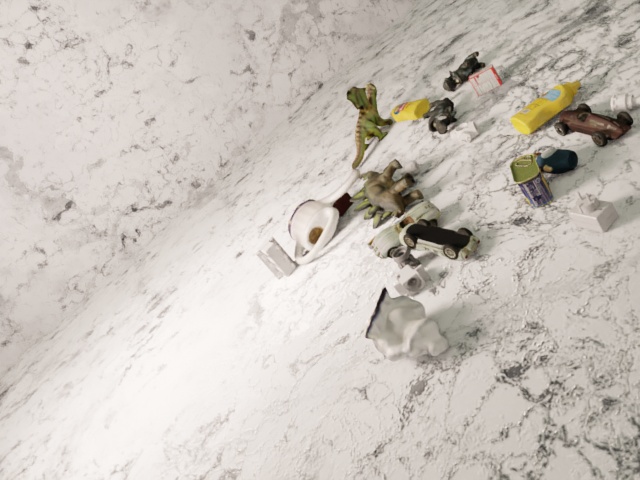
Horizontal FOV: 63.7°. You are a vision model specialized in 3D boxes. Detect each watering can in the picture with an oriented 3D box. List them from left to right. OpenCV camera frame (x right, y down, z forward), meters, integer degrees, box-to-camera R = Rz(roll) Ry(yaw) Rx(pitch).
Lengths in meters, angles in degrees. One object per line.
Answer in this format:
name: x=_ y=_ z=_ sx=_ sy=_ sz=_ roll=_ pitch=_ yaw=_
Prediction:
watering can: x=0.005 y=-0.084 z=1.663 sx=0.348 sy=0.103 sz=0.226 roll=-60 pitch=27 yaw=-2

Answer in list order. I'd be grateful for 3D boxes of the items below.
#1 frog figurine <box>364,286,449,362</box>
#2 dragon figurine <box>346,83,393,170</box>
frog figurine: x=0.181 y=0.183 z=1.031 sx=0.160 sy=0.120 sz=0.140 roll=20 pitch=45 yaw=22
dragon figurine: x=0.161 y=-0.481 z=2.020 sx=0.121 sy=0.239 sz=0.419 roll=-13 pitch=32 yaw=38
